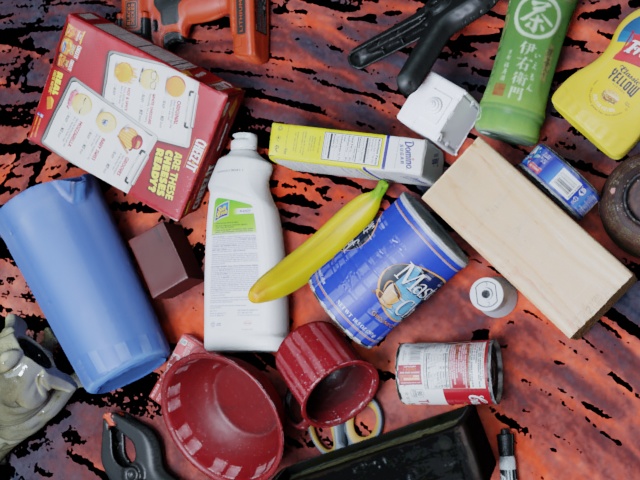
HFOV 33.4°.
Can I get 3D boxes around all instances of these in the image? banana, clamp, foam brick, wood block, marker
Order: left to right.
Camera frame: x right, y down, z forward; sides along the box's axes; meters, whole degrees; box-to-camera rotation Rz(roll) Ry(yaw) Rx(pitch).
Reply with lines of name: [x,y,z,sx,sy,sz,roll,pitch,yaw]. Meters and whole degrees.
clamp: [-0.200,0.274,1.245,0.120,0.039,0.171,-25,77,15]
foam brick: [-0.179,0.024,1.257,0.053,0.051,0.078,-28,76,14]
banana: [-0.002,0.006,1.174,0.197,0.069,0.037,-43,65,-9]
clamp: [0.126,-0.241,1.158,0.210,0.036,0.165,-44,28,-7]
marker: [0.198,0.258,1.114,0.020,0.020,0.121,-6,82,19]
wood block: [0.216,0.000,1.096,0.090,0.090,0.206,-47,71,9]

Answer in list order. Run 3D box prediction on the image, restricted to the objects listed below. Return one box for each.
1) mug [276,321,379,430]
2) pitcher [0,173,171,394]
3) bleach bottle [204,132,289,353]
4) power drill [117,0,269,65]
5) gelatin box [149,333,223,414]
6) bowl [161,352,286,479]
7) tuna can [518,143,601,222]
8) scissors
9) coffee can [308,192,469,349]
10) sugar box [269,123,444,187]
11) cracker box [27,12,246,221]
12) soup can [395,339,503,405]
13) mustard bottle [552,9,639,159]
mug: [-0.002,0.151,1.154,0.117,0.093,0.082,-58,44,18]
pitcher: [-0.278,0.057,1.259,0.145,0.149,0.243,-28,79,-1]
bleach bottle: [-0.080,0.002,1.219,0.103,0.068,0.251,-2,81,19]
power drill: [-0.155,-0.243,1.271,0.188,0.057,0.184,1,93,19]
gelatin box: [-0.146,0.164,1.241,0.073,0.030,0.089,31,96,19]
bowl: [-0.095,0.187,1.171,0.162,0.055,0.162,13,115,28]
tuna can: [0.246,-0.060,1.093,0.034,0.086,0.086,-47,72,7]
scissors: [0.042,0.259,1.171,0.096,0.016,0.202,-21,78,17]
coffee can: [0.073,0.033,1.137,0.140,0.102,0.103,-42,73,11]
sugar box: [0.041,-0.093,1.167,0.176,0.093,0.048,6,87,19]
cracker box: [-0.214,-0.146,1.241,0.214,0.072,0.164,28,111,9]
soup can: [0.136,0.139,1.122,0.102,0.068,0.068,-4,83,20]
mustard bottle: [0.335,-0.181,1.088,0.192,0.058,0.096,-47,73,9]
